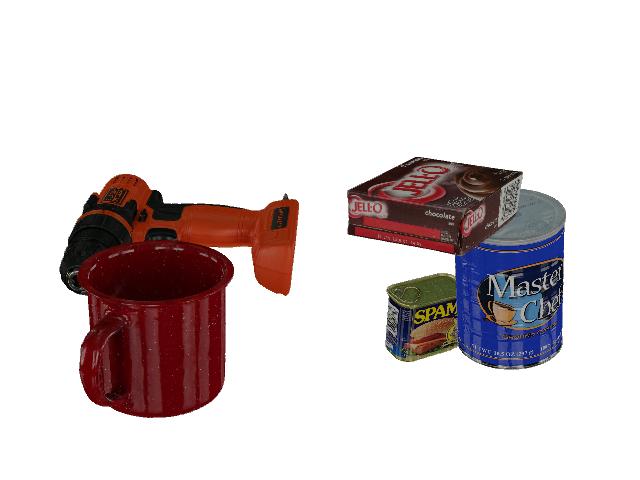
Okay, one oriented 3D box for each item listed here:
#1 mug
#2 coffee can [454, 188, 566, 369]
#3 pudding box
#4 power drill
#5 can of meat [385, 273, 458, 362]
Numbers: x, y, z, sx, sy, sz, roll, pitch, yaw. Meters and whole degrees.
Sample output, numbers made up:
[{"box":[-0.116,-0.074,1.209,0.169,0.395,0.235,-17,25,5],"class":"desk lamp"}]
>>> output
[{"box":[-0.104,0.059,0.643,0.093,0.081,0.117,11,25,21],"class":"mug"},{"box":[0.178,0.035,1.008,0.103,0.140,0.103,-5,28,2],"class":"coffee can"},{"box":[0.084,-0.027,0.770,0.090,0.039,0.113,12,20,29],"class":"pudding box"},{"box":[-0.114,0.000,0.904,0.187,0.057,0.184,8,27,0],"class":"power drill"},{"box":[0.131,0.097,1.334,0.101,0.084,0.058,-12,30,-27],"class":"can of meat"}]
